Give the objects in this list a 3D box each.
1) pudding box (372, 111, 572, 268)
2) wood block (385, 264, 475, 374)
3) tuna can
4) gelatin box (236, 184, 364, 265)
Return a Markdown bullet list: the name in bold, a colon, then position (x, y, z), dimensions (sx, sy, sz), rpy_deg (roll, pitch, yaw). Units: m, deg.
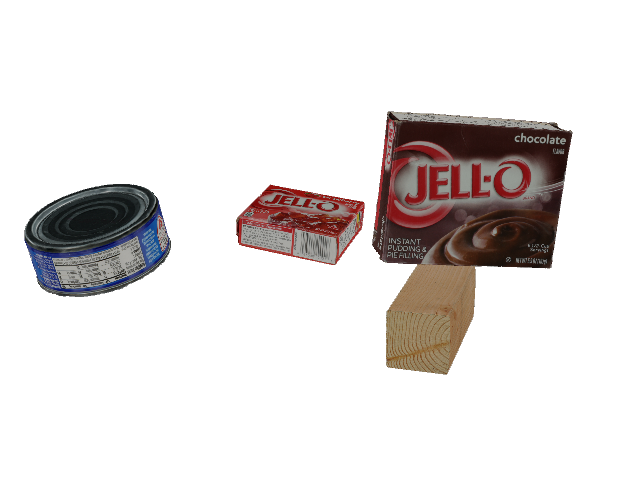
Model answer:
- **pudding box**: position (0.093, -0.032, 0.667), dimensions (0.113, 0.090, 0.039), rpy_deg (2, 19, -10)
- **wood block**: position (0.164, 0.108, 1.558), dimensions (0.091, 0.090, 0.205), rpy_deg (5, 20, 16)
- **tuna can**: position (-0.138, -0.002, 0.661), dimensions (0.086, 0.034, 0.086), rpy_deg (-9, 28, 5)
- **gelatin box**: position (-0.016, -0.015, 0.893), dimensions (0.089, 0.030, 0.073), rpy_deg (12, 28, 16)
